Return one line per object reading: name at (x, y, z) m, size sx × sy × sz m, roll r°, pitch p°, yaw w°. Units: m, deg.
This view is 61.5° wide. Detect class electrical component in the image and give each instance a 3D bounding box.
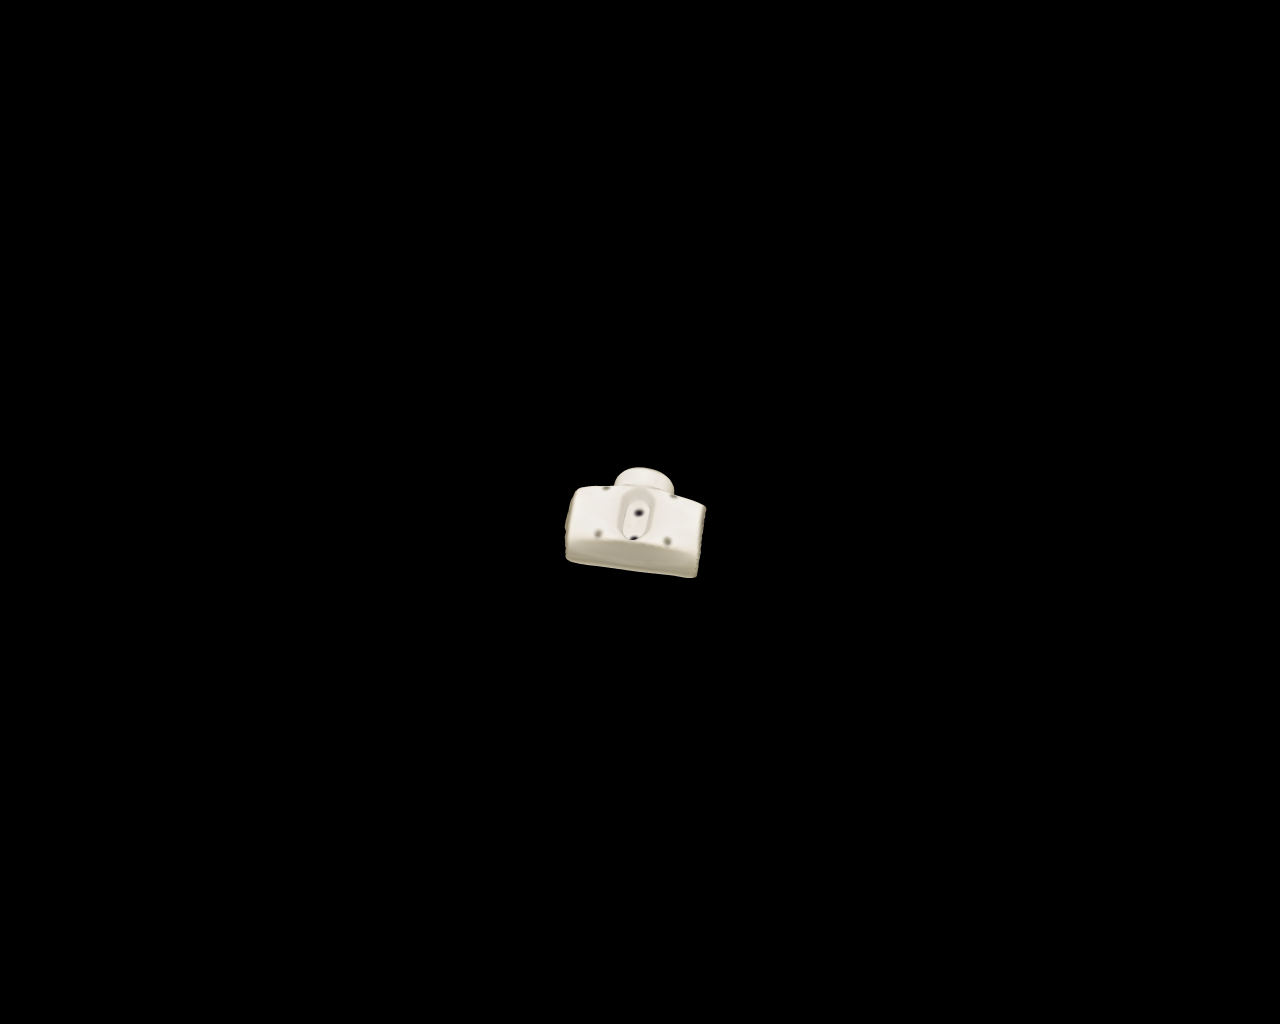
electrical component at (0.001, -0.003, 0.650) m, size 0.077 × 0.079 × 0.043 m, roll 8°, pitch -33°, yaw 5°
